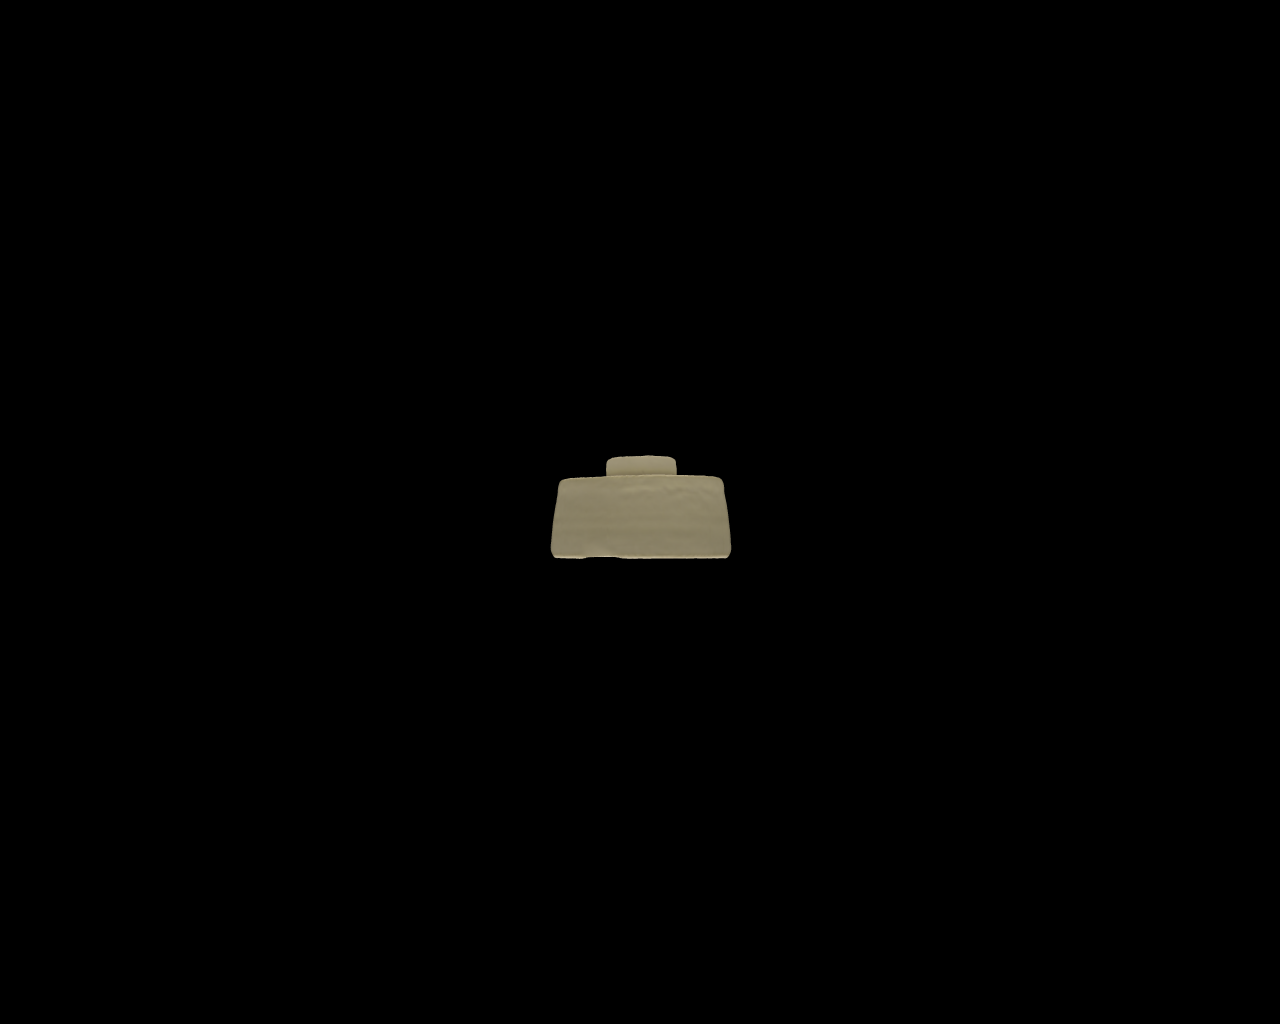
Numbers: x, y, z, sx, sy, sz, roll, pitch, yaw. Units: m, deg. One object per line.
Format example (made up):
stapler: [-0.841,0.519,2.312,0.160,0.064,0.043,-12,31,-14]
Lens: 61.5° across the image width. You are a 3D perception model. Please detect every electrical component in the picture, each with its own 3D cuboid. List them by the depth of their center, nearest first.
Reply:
electrical component: [0.001,-0.003,0.650,0.108,0.060,0.108,0,-2,0]
